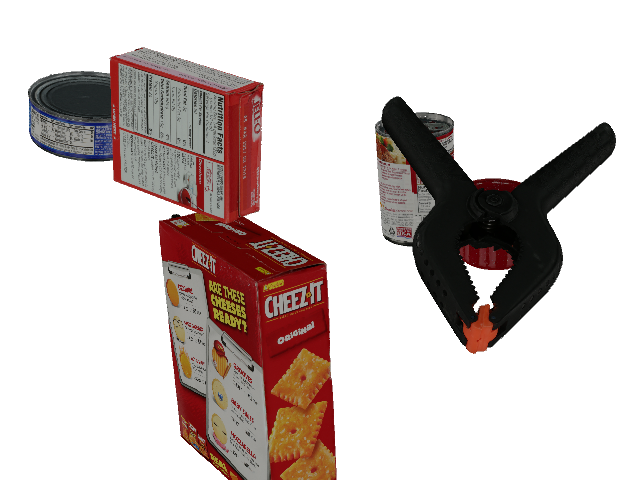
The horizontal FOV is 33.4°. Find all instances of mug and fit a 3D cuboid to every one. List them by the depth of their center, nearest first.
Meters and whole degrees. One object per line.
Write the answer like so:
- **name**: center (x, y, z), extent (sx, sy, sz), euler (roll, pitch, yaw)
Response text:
- **mug**: center (0.210, -0.022, 1.247), extent (0.093, 0.081, 0.117), euler (19, 33, 38)

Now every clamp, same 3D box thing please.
- **clamp**: center (0.102, -0.020, 0.706), extent (0.165, 0.209, 0.036), euler (12, -40, 11)

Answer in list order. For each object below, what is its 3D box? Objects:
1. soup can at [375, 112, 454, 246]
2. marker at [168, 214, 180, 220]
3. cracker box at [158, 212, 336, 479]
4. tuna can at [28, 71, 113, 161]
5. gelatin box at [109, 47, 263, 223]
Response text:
- **soup can**: center (0.085, -0.053, 0.933), extent (0.068, 0.102, 0.068), euler (-4, 23, 2)
- **marker**: center (-0.145, 0.028, 1.102), extent (0.020, 0.121, 0.020), euler (-1, 30, 0)
- **cracker box**: center (-0.059, 0.097, 0.877), extent (0.072, 0.214, 0.164), euler (-16, 26, -31)
- **tuna can**: center (-0.162, -0.088, 0.754), extent (0.086, 0.034, 0.086), euler (6, 29, -4)
- **gelatin box**: center (-0.072, -0.057, 0.572), extent (0.089, 0.073, 0.030), euler (20, 31, 31)
